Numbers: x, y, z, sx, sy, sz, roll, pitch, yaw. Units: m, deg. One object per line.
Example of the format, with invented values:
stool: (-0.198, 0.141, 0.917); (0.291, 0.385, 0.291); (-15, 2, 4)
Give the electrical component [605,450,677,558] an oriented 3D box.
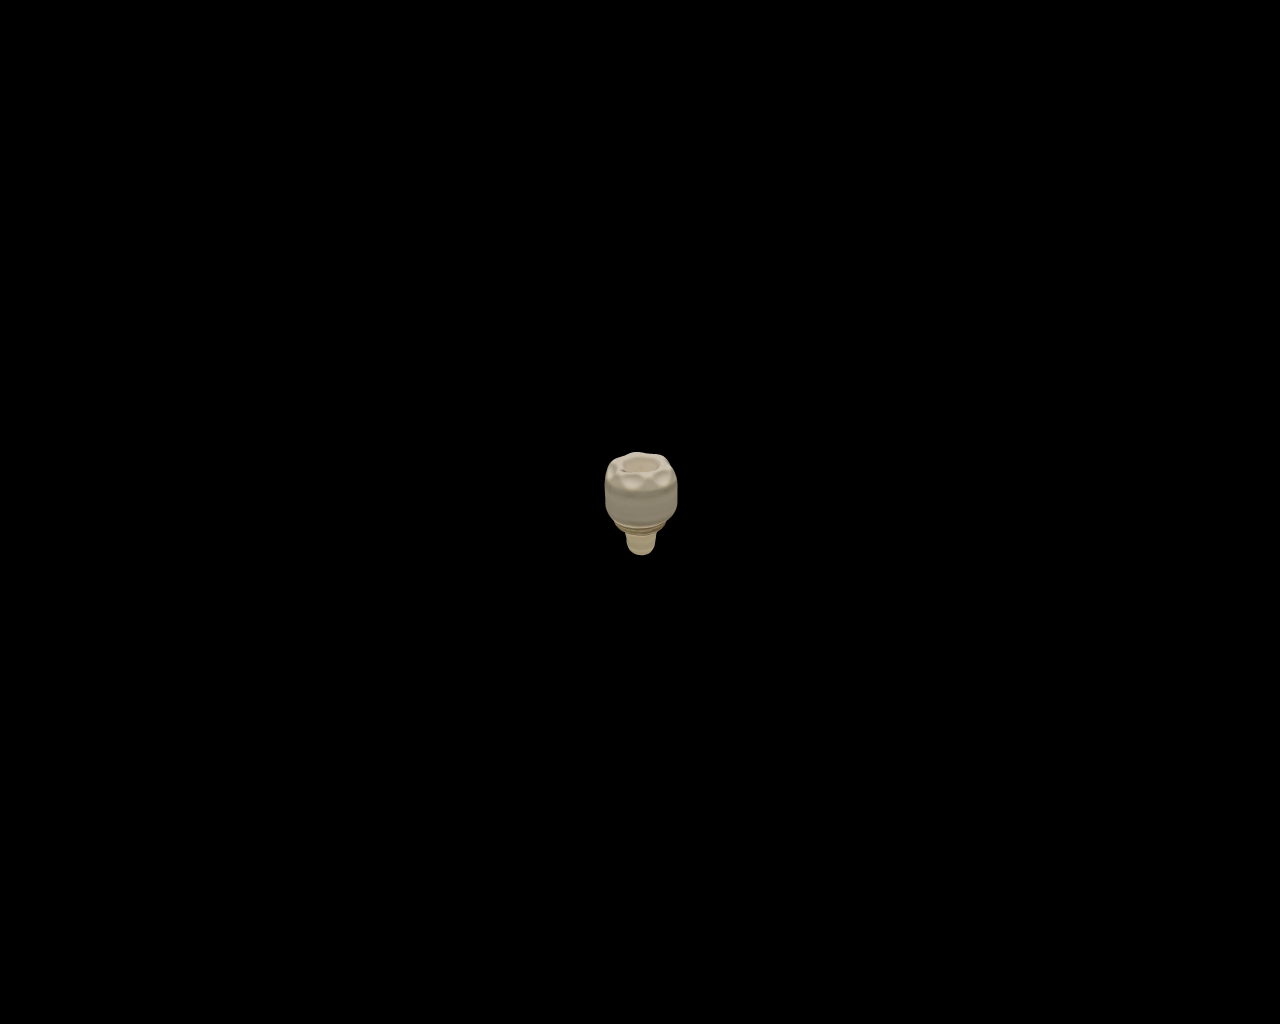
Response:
electrical component: (0.001, -0.003, 0.650); (0.043, 0.062, 0.043); (0, 28, 0)
